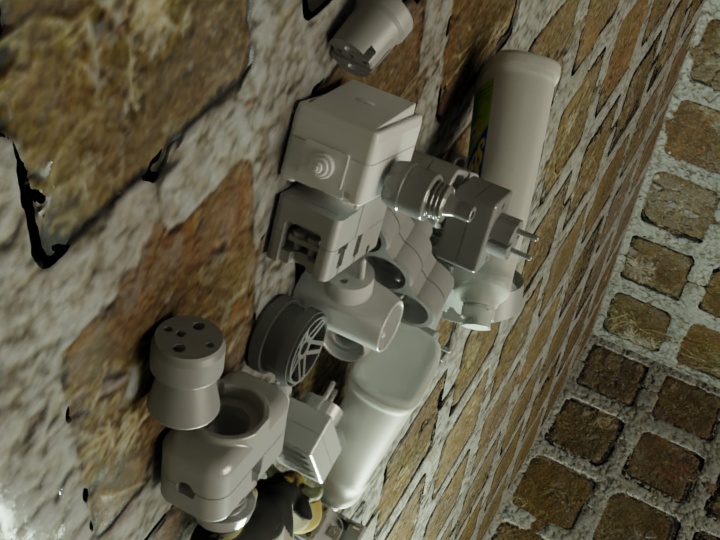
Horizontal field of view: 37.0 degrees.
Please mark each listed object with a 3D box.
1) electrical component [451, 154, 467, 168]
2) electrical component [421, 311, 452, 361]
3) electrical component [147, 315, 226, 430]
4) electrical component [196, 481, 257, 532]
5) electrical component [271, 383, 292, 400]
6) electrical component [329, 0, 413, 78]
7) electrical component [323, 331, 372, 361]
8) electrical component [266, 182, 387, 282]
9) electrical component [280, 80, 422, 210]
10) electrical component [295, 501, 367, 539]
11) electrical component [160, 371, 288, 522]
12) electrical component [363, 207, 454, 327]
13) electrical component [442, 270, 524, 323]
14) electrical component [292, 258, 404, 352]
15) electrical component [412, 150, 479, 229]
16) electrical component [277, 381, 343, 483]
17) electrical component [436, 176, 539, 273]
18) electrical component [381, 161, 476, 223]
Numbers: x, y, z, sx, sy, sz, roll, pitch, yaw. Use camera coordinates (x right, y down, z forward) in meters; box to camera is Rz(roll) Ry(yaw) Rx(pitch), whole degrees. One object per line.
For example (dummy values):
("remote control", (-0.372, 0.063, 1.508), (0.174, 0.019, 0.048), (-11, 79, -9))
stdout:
("electrical component", (0.124, -0.087, 1.099), (0.058, 0.078, 0.057), (-64, -178, -5))
("electrical component", (0.057, 0.072, 1.098), (0.138, 0.074, 0.052), (-41, 150, -54))
("electrical component", (-0.105, 0.061, 0.647), (0.045, 0.045, 0.055), (-45, 153, -50))
("electrical component", (-0.100, 0.158, 0.789), (0.066, 0.048, 0.055), (-43, 144, -53))
("electrical component", (-0.070, 0.103, 0.824), (0.061, 0.035, 0.035), (-39, 149, -62))
("electrical component", (0.006, -0.155, 0.705), (0.046, 0.040, 0.040), (-53, 160, -19))
("electrical component", (-0.005, 0.045, 0.926), (0.066, 0.048, 0.055), (95, 18, -46))
("electrical component", (-0.020, -0.039, 0.759), (0.089, 0.050, 0.055), (-37, 147, -58))
("electrical component", (-0.006, -0.086, 0.717), (0.096, 0.062, 0.061), (-34, 144, -60))
("electrical component", (-0.040, 0.251, 1.055), (0.042, 0.081, 0.063), (-60, 140, -18))
("electrical component", (-0.092, 0.116, 0.740), (0.095, 0.054, 0.059), (-47, 154, -48))
("electrical component", (0.034, -0.025, 0.868), (0.138, 0.052, 0.073), (56, 51, -36))
("electrical component", (0.144, 0.028, 1.269), (0.099, 0.099, 0.064), (-39, 142, -57))
("electrical component", (-0.008, 0.016, 0.821), (0.044, 0.077, 0.079), (-52, 157, -40))
("electrical component", (0.060, -0.071, 0.941), (0.053, 0.059, 0.095), (-69, 163, 9))
("electrical component", (-0.039, 0.131, 0.932), (0.075, 0.047, 0.083), (-59, 162, -22))
("electrical component", (0.114, -0.032, 0.916), (0.047, 0.077, 0.065), (-38, 148, -57))
("electrical component", (0.047, -0.048, 0.709), (0.035, 0.061, 0.035), (-55, 160, -32))
